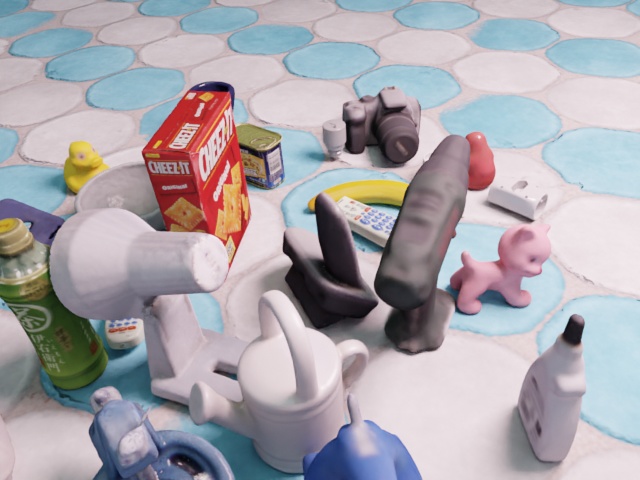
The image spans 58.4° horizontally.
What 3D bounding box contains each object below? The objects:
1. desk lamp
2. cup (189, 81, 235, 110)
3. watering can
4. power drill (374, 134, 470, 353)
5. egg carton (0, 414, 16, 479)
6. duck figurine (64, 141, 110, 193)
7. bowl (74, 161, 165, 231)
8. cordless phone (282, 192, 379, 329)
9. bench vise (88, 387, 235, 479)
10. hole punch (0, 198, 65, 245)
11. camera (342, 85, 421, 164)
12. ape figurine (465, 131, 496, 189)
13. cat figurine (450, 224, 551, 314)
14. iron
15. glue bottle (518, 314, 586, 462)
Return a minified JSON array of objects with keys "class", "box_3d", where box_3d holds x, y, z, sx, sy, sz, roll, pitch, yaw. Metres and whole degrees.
[{"class":"desk lamp","box_3d":[-0.163,0.070,0.621,0.202,0.214,0.118,11,43,18]},{"class":"cup","box_3d":[-0.193,-0.236,1.080,0.092,0.095,0.117,-28,45,-26]},{"class":"watering can","box_3d":[-0.034,0.135,0.548,0.100,0.194,0.173,29,50,33]},{"class":"power drill","box_3d":[0.123,0.017,0.662,0.075,0.209,0.230,13,43,20]},{"class":"egg carton","box_3d":[-0.377,0.213,0.583,0.107,0.069,0.149,-31,47,-28]},{"class":"duck figurine","box_3d":[-0.403,-0.131,0.982,0.104,0.086,0.078,21,46,28]},{"class":"bowl","box_3d":[-0.282,-0.050,0.883,0.167,0.075,0.167,-2,40,2]},{"class":"cordless phone","box_3d":[0.007,0.003,0.708,0.094,0.185,0.147,-23,43,-21]},{"class":"bench vise","box_3d":[-0.160,0.190,0.472,0.206,0.220,0.122,22,47,28]},{"class":"hole punch","box_3d":[-0.427,-0.003,0.828,0.101,0.091,0.108,2,40,7]},{"class":"camera","box_3d":[0.115,-0.201,1.006,0.143,0.101,0.136,-6,40,-2]},{"class":"ape figurine","box_3d":[0.249,-0.133,0.921,0.078,0.092,0.076,-16,41,-13]},{"class":"cat figurine","box_3d":[0.231,0.024,0.714,0.128,0.118,0.067,-9,40,-5]},{"class":"iron","box_3d":[0.057,0.252,0.440,0.119,0.142,0.257,-12,40,-9]},{"class":"glue bottle","box_3d":[0.225,0.133,0.542,0.037,0.173,0.078,-4,40,1]}]
